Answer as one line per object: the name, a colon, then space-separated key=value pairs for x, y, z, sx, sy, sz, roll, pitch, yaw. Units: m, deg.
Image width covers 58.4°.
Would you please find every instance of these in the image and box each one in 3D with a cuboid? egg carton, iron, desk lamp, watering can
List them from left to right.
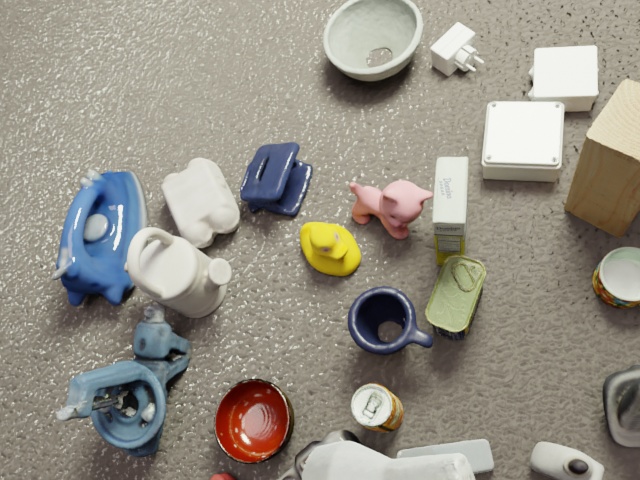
iron: x=-0.370 y=-0.026 z=0.948 sx=0.118 sy=0.142 sz=0.258 roll=-3 pitch=69 yaw=15
watering can: x=-0.214 y=0.044 z=0.848 sx=0.172 sy=0.194 sz=0.101 roll=-17 pitch=66 yaw=9
egg carton: x=-0.197 y=-0.063 z=0.954 sx=0.107 sy=0.069 sz=0.150 roll=-32 pitch=65 yaw=2
desk lamp: x=0.101 y=0.284 z=0.657 sx=0.203 sy=0.214 sz=0.118 roll=-14 pitch=67 yaw=11

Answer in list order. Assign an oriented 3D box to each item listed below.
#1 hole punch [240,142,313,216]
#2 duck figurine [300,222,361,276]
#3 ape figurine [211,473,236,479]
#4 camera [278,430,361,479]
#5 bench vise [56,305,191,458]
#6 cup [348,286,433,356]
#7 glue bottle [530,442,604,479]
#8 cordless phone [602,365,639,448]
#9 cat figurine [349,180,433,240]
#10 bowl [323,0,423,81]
hole punch: x=-0.078 y=-0.101 z=0.923 sx=0.100 sy=0.091 sz=0.109 roll=13 pitch=74 yaw=20
duck figurine: x=0.008 y=0.003 z=0.862 sx=0.104 sy=0.086 sz=0.077 roll=37 pitch=83 yaw=25
ape figurine: x=-0.126 y=0.348 z=0.764 sx=0.076 sy=0.092 sz=0.077 roll=-37 pitch=64 yaw=0
camera: x=0.015 y=0.333 z=0.725 sx=0.143 sy=0.101 sz=0.136 roll=-41 pitch=65 yaw=-2
bench vise: x=-0.278 y=0.190 z=0.796 sx=0.121 sy=0.220 sz=0.207 roll=-12 pitch=67 yaw=11
cup: x=0.103 y=0.123 z=0.784 sx=0.117 sy=0.095 sz=0.092 roll=22 pitch=77 yaw=22
glue bottle: x=0.281 y=0.254 z=0.640 sx=0.078 sy=0.173 sz=0.037 roll=16 pitch=75 yaw=21
cordless phone: x=0.399 y=0.175 z=0.631 sx=0.147 sy=0.185 sz=0.094 roll=-13 pitch=67 yaw=11
cat figurine: x=0.101 y=-0.056 z=0.841 sx=0.127 sy=0.118 sz=0.067 roll=21 pitch=77 yaw=22
bowl: x=0.093 y=-0.331 z=0.972 sx=0.167 sy=0.075 sz=0.167 roll=-5 pitch=68 yaw=14
